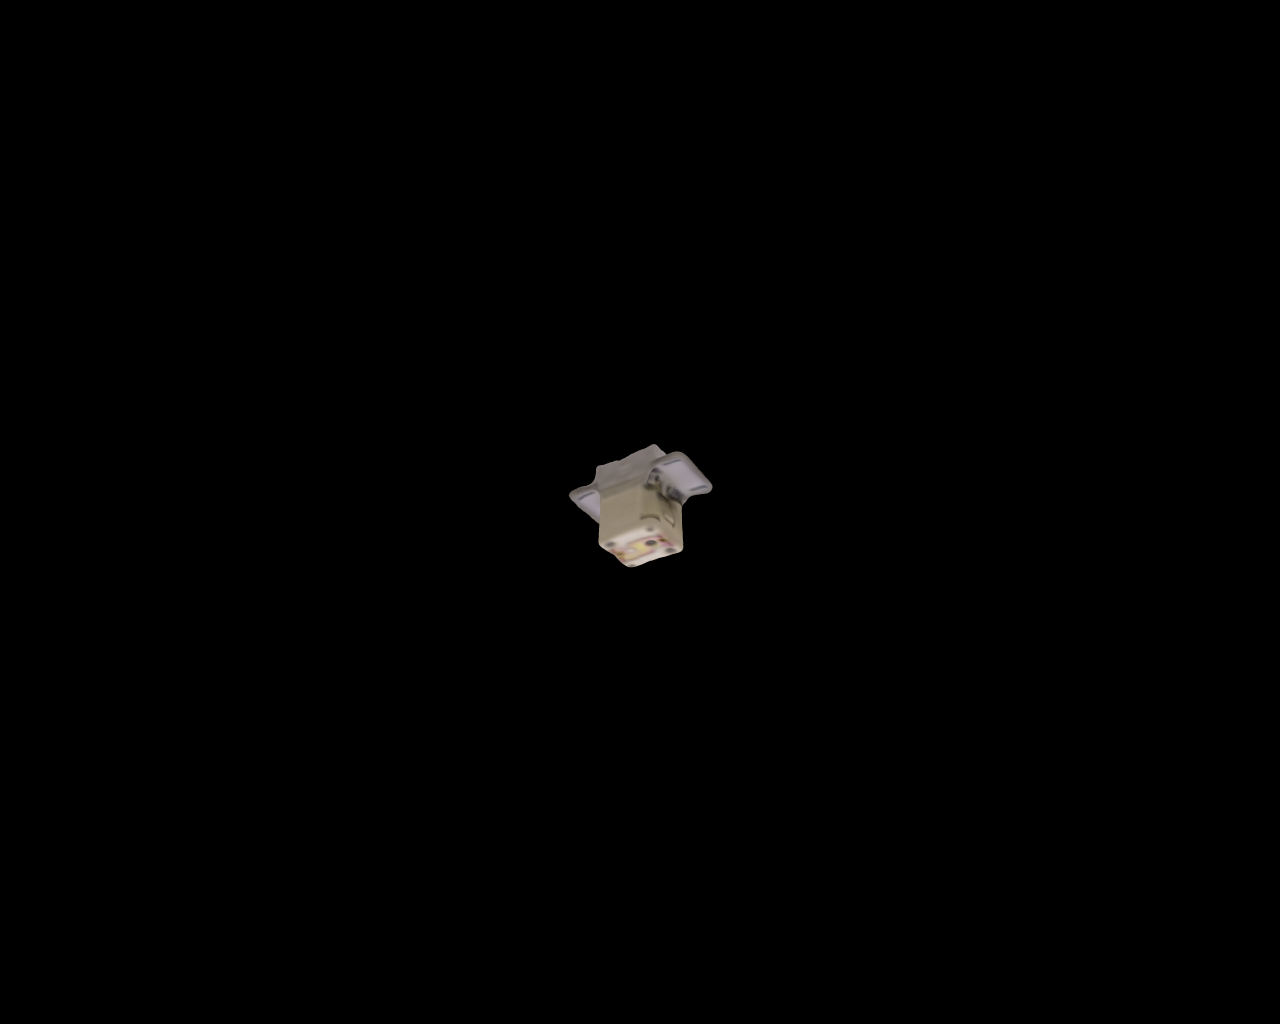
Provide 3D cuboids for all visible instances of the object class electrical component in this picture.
[{"bbox_3d":[0.001,-0.003,0.650,0.081,0.064,0.042,-21,-41,26],"label":"electrical component"}]
